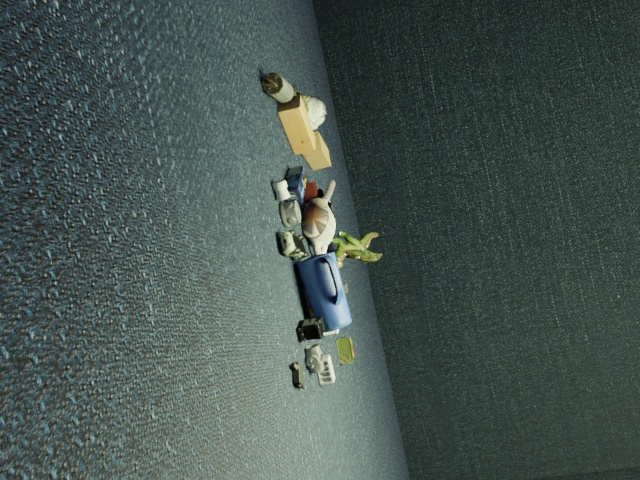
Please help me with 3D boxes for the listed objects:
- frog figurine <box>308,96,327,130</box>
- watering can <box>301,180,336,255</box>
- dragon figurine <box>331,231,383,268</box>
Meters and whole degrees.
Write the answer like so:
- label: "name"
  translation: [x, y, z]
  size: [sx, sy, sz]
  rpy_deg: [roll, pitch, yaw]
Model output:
- label: "frog figurine"
  translation: [-0.048, -0.551, 2.269]
  size: [0.162, 0.137, 0.121]
  rpy_deg: [-60, -172, -28]
- label: "watering can"
  translation: [0.006, -0.100, 1.977]
  size: [0.221, 0.104, 0.352]
  rpy_deg: [53, 41, -68]
- label: "dragon figurine"
  translation: [0.171, 0.050, 2.257]
  size: [0.245, 0.413, 0.120]
  rpy_deg: [32, -50, 47]
